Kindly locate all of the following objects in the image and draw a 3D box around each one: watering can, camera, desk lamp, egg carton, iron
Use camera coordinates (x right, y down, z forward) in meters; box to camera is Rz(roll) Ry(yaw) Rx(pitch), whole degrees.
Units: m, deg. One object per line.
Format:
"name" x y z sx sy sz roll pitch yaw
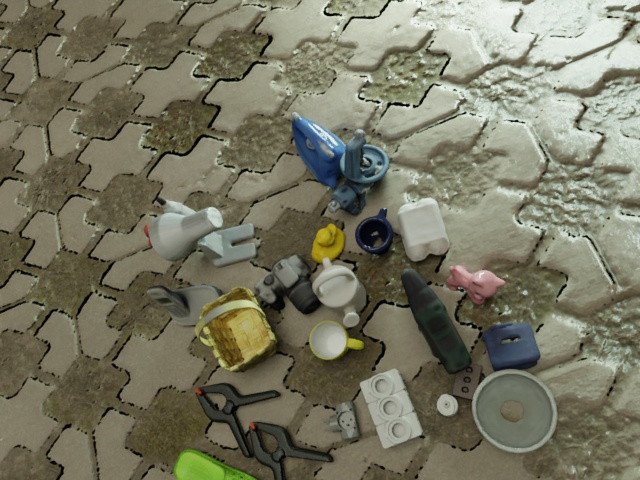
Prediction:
"watering can" 0.046 0.116 1.322 0.101 0.194 0.172 -47 66 -3
"camera" -0.071 0.123 1.404 0.143 0.101 0.136 -40 66 0
"desk lamp" -0.294 -0.011 1.451 0.203 0.214 0.118 -15 68 10
"egg carton" 0.247 -0.025 1.383 0.107 0.069 0.150 -17 68 10
"iron" -0.016 -0.262 1.500 0.118 0.142 0.257 -40 66 0

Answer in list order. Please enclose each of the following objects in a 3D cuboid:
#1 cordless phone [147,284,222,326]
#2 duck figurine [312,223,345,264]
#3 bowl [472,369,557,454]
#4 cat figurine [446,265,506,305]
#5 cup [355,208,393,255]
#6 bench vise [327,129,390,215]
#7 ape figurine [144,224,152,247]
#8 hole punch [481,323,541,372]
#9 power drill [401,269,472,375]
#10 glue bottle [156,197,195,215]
"cordless phone" -0.331 0.149 1.421 0.147 0.185 0.094 -12 69 12
"duck figurine" 0.013 0.005 1.429 0.077 0.086 0.104 32 82 23
"bowl" 0.406 0.359 1.202 0.167 0.075 0.167 -5 70 14
"cat figurine" 0.347 0.094 1.287 0.127 0.118 0.067 27 81 22
"cup" 0.143 -0.013 1.394 0.091 0.095 0.118 17 77 20
"bench vise" 0.093 -0.160 1.391 0.121 0.220 0.207 15 76 20
"ape figurine" -0.446 -0.019 1.563 0.076 0.092 0.078 31 82 23
"hole punch" 0.410 0.229 1.237 0.108 0.091 0.101 -14 68 11
"power drill" 0.248 0.183 1.234 0.075 0.209 0.229 -30 66 4
"glue bottle" -0.384 -0.077 1.521 0.078 0.173 0.037 -4 70 15
